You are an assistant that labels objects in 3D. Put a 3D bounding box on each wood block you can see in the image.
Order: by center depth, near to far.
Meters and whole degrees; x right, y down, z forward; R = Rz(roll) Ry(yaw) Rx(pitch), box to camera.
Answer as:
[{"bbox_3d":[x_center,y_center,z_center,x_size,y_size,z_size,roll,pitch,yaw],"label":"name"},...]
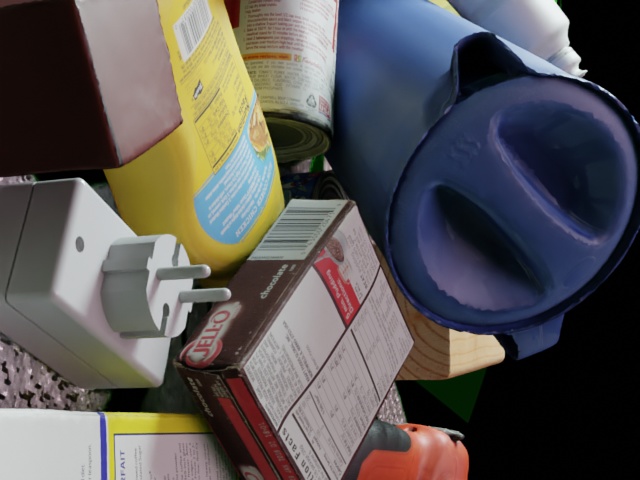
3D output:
[{"bbox_3d":[0.072,0.052,0.778,0.205,0.091,0.090,9,78,-71],"label":"wood block"}]

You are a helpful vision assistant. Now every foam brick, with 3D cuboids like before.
[{"bbox_3d":[-0.091,-0.051,0.340,0.051,0.078,0.053,-49,132,-62],"label":"foam brick"}]

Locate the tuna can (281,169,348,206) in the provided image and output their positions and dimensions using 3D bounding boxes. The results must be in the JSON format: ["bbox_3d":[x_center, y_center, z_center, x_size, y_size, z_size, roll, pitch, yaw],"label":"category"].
[{"bbox_3d":[-0.004,0.001,0.651,0.086,0.034,0.086,-3,90,-71],"label":"tuna can"}]

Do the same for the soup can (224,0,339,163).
[{"bbox_3d":[-0.024,-0.099,0.559,0.068,0.069,0.102,39,50,-65],"label":"soup can"}]

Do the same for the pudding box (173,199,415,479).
[{"bbox_3d":[-0.006,0.049,0.463,0.113,0.039,0.090,-54,132,-41],"label":"pudding box"}]

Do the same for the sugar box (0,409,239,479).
[{"bbox_3d":[-0.084,0.108,0.385,0.176,0.048,0.093,24,63,-65],"label":"sugar box"}]

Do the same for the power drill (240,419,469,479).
[{"bbox_3d":[0.006,0.151,0.555,0.187,0.057,0.184,30,68,-52],"label":"power drill"}]

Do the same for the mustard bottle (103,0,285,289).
[{"bbox_3d":[-0.057,-0.041,0.465,0.096,0.058,0.191,-70,150,-44],"label":"mustard bottle"}]

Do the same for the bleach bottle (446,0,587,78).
[{"bbox_3d":[0.082,-0.195,0.689,0.251,0.068,0.102,52,22,7],"label":"bleach bottle"}]

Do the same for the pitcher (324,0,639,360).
[{"bbox_3d":[0.065,-0.053,0.595,0.149,0.144,0.243,-62,-154,17],"label":"pitcher"}]
